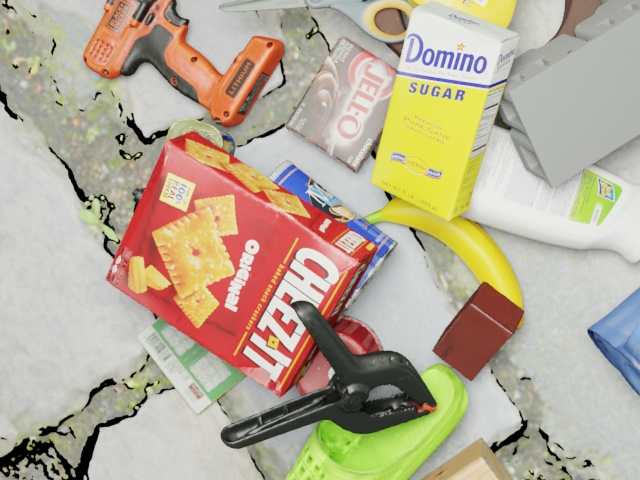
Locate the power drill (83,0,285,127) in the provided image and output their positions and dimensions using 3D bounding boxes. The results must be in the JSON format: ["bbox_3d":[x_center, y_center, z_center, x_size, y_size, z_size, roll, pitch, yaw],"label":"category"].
[{"bbox_3d":[-0.133,-0.220,1.112,0.188,0.057,0.184,33,100,8],"label":"power drill"}]

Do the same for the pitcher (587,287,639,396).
[{"bbox_3d":[0.381,0.053,1.002,0.243,0.149,0.145,-43,103,1],"label":"pitcher"}]

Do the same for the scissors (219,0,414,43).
[{"bbox_3d":[0.010,-0.216,1.027,0.202,0.016,0.096,-19,90,9],"label":"scissors"}]

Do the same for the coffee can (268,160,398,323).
[{"bbox_3d":[-0.007,0.001,1.079,0.140,0.102,0.103,37,97,5],"label":"coffee can"}]

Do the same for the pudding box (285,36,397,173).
[{"bbox_3d":[0.032,-0.139,1.100,0.090,0.039,0.113,33,96,5],"label":"pudding box"}]

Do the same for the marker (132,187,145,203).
[{"bbox_3d":[-0.151,-0.017,1.141,0.121,0.020,0.020,37,97,5],"label":"marker"}]

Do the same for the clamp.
[{"bbox_3d":[0.017,0.146,0.999,0.209,0.036,0.165,21,114,-35],"label":"clamp"}]

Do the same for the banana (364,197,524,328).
[{"bbox_3d":[0.141,0.009,1.095,0.198,0.037,0.070,36,115,6],"label":"banana"}]

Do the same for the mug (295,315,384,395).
[{"bbox_3d":[0.005,0.129,1.094,0.117,0.081,0.093,-6,92,8],"label":"mug"}]

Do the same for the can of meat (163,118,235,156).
[{"bbox_3d":[-0.129,-0.071,1.103,0.057,0.084,0.102,20,95,7],"label":"can of meat"}]

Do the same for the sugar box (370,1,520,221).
[{"bbox_3d":[0.109,-0.115,0.962,0.093,0.048,0.176,27,125,26],"label":"sugar box"}]

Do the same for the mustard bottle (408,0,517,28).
[{"bbox_3d":[0.165,-0.281,0.978,0.096,0.058,0.192,29,96,-8],"label":"mustard bottle"}]

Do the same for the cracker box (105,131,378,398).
[{"bbox_3d":[-0.079,0.022,1.011,0.214,0.072,0.164,33,113,10],"label":"cracker box"}]

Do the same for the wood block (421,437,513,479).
[{"bbox_3d":[0.107,0.303,1.083,0.206,0.090,0.090,-37,87,8],"label":"wood block"}]

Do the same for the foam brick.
[{"bbox_3d":[0.158,0.091,1.070,0.053,0.051,0.078,38,126,5],"label":"foam brick"}]

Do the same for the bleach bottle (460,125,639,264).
[{"bbox_3d":[0.237,-0.034,1.054,0.251,0.068,0.102,22,76,1],"label":"bleach bottle"}]
